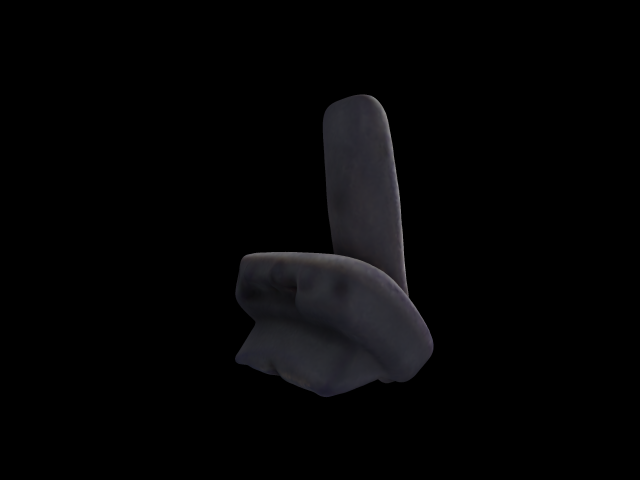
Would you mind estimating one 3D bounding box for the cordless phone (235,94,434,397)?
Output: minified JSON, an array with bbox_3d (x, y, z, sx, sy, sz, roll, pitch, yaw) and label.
[{"bbox_3d":[0.004,0.001,0.400,0.094,0.185,0.147,0,0,-43],"label":"cordless phone"}]
